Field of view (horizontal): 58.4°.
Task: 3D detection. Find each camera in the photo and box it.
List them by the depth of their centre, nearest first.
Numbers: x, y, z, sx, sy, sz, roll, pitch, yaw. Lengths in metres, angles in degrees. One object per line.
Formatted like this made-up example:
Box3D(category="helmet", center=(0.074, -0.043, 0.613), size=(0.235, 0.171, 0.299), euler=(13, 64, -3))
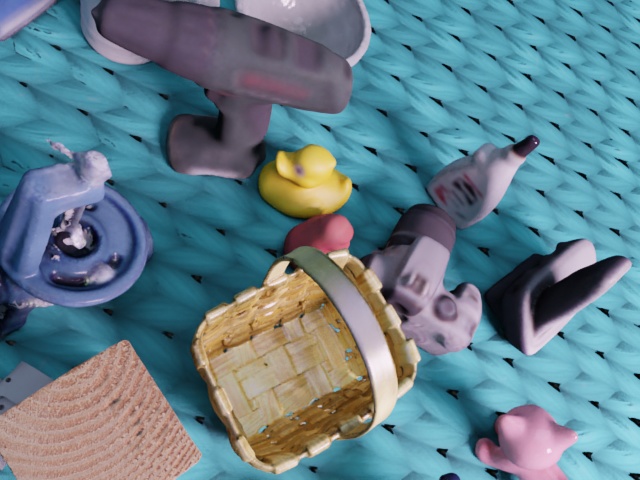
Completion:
Box3D(category="camera", center=(0.117, 0.033, 0.626), size=(0.143, 0.100, 0.137), euler=(33, 63, -5))

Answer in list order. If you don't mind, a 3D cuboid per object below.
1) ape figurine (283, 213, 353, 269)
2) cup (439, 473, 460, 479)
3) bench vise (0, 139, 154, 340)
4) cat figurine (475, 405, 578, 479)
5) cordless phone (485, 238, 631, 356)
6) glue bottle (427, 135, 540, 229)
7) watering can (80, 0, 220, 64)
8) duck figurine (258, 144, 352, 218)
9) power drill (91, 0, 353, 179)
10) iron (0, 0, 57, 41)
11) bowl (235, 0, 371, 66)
Box3D(category="ape figurine", center=(0.006, 0.002, 0.603), size=(0.076, 0.092, 0.078), euler=(27, 64, -8))
Box3D(category="cup", center=(0.109, 0.280, 0.534), size=(0.092, 0.094, 0.118), euler=(5, 69, -18))
Box3D(category="bench vise", center=(-0.222, 0.016, 0.445), size=(0.121, 0.219, 0.208), euler=(45, 63, 1))
Box3D(category="cat figurine", center=(0.221, 0.219, 0.584), size=(0.067, 0.117, 0.128), euler=(-36, 85, -27))
Box3D(category="cordless phone", center=(0.287, 0.048, 0.634), size=(0.148, 0.184, 0.094), euler=(-36, 85, -27))
Box3D(category="glue bottle", center=(0.190, -0.074, 0.651), size=(0.037, 0.173, 0.078), euler=(-40, 87, -27))
Box3D(category="watering can", center=(-0.186, -0.276, 0.582), size=(0.173, 0.193, 0.101), euler=(9, 68, -16))
Box3D(category="duck figurine", center=(-0.009, -0.072, 0.629), size=(0.105, 0.086, 0.077), euler=(10, 67, -16))
Box3D(category="power drill", center=(-0.094, -0.139, 0.555), size=(0.230, 0.208, 0.075), euler=(1, 70, -19))
Box3D(category="iron", center=(-0.325, -0.319, 0.579), size=(0.119, 0.141, 0.259), euler=(36, 63, -3))
Box3D(category="bowl", center=(-0.027, -0.254, 0.697), size=(0.168, 0.074, 0.167), euler=(7, 68, -17))
